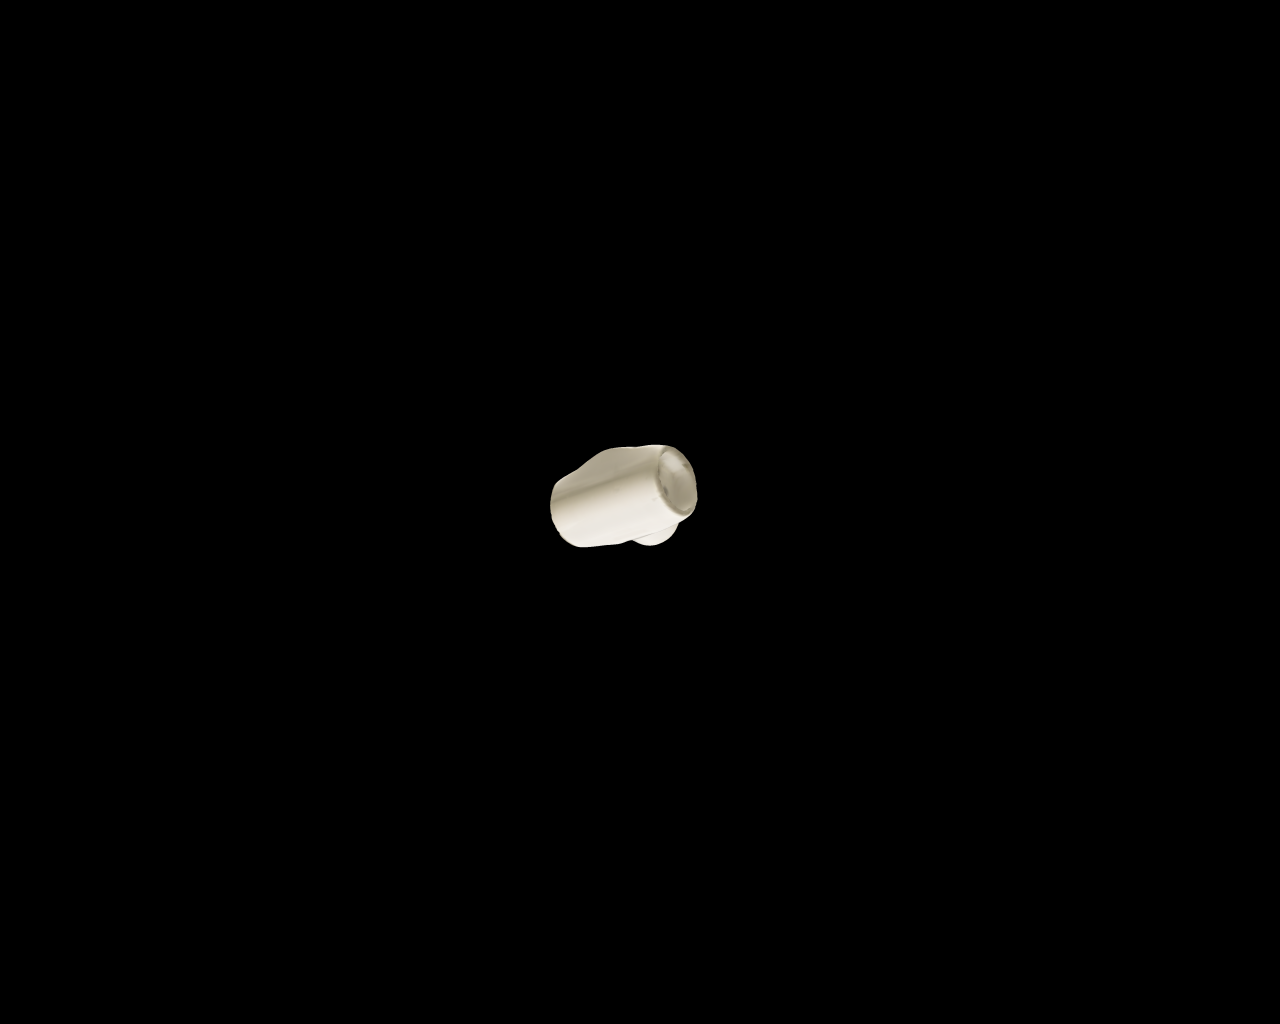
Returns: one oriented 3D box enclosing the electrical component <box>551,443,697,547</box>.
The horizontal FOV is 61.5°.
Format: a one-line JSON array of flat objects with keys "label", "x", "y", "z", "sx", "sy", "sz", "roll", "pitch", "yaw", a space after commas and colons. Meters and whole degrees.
[{"label": "electrical component", "x": 0.001, "y": -0.003, "z": 0.650, "sx": 0.077, "sy": 0.043, "sz": 0.079, "roll": -18, "pitch": -32, "yaw": 31}]
